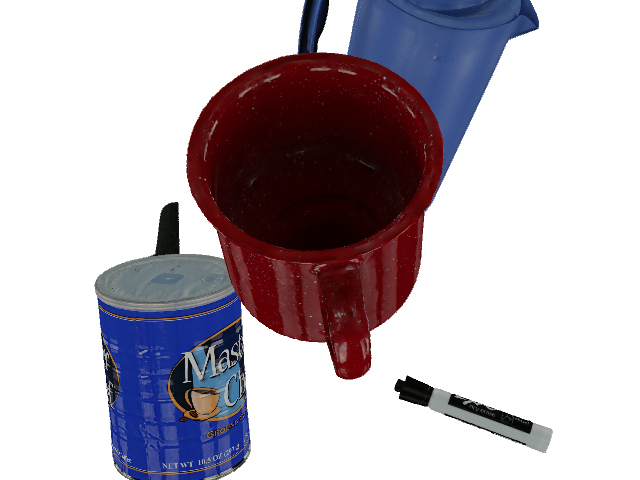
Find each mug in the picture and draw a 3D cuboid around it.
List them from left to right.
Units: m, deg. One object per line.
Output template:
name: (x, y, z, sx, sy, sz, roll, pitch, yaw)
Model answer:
mug: (0.002, -0.002, 0.411, 0.093, 0.117, 0.081, -13, -31, -4)

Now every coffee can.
coffee can: (-0.105, 0.091, 0.773, 0.103, 0.140, 0.103, -2, 18, 0)

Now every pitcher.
pitcher: (0.067, -0.134, 0.927, 0.144, 0.243, 0.149, -24, 58, -32)

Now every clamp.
clamp: (-0.140, 0.030, 1.010, 0.165, 0.036, 0.209, 26, 36, 28)

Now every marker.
marker: (0.114, 0.130, 0.803, 0.121, 0.020, 0.020, 20, 3, 10)
